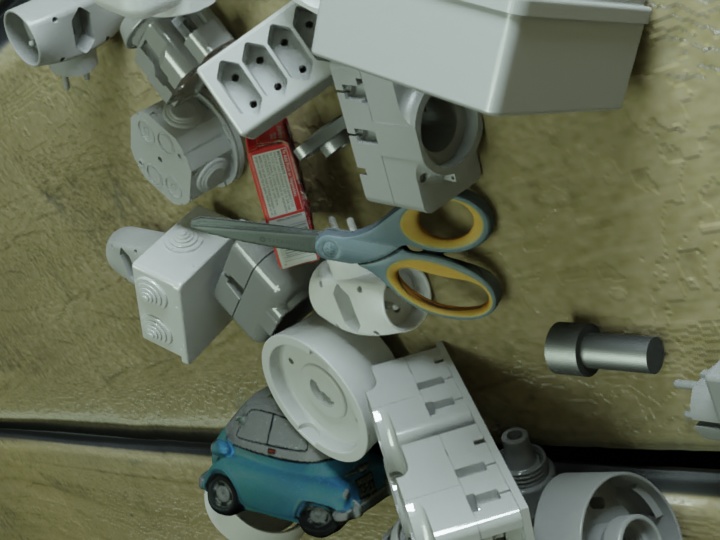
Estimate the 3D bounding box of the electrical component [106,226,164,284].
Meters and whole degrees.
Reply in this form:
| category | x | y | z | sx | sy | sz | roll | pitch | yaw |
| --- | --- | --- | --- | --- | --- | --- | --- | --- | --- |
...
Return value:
| category | x | y | z | sx | sy | sz | roll | pitch | yaw |
| --- | --- | --- | --- | --- | --- | --- | --- | --- | --- |
| electrical component | -0.178 | 0.002 | 0.942 | 0.077 | 0.043 | 0.079 | 10 | 127 | 48 |

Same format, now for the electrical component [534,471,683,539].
| category | x | y | z | sx | sy | sz | roll | pitch | yaw |
| --- | --- | --- | --- | --- | --- | --- | --- | --- | --- |
| electrical component | 0.144 | 0.167 | 0.636 | 0.064 | 0.099 | 0.099 | -25 | 99 | 50 |

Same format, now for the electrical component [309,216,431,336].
| category | x | y | z | sx | sy | sz | roll | pitch | yaw |
| --- | --- | --- | --- | --- | --- | --- | --- | --- | --- |
| electrical component | 0.000 | 0.000 | 0.713 | 0.077 | 0.043 | 0.079 | 6 | 124 | 49 |

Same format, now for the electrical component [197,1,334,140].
| category | x | y | z | sx | sy | sz | roll | pitch | yaw |
| --- | --- | --- | --- | --- | --- | --- | --- | --- | --- |
| electrical component | -0.044 | -0.120 | 0.642 | 0.047 | 0.083 | 0.076 | 56 | -174 | -1 |

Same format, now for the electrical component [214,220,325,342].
| category | x | y | z | sx | sy | sz | roll | pitch | yaw |
| --- | --- | --- | --- | --- | --- | --- | --- | --- | --- |
| electrical component | -0.063 | 0.009 | 0.793 | 0.059 | 0.054 | 0.095 | 48 | 147 | 11 |

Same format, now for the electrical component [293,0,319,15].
| category | x | y | z | sx | sy | sz | roll | pitch | yaw |
| --- | --- | --- | --- | --- | --- | --- | --- | --- | --- |
| electrical component | -0.003 | -0.202 | 0.516 | 0.089 | 0.062 | 0.150 | 35 | 142 | 28 |

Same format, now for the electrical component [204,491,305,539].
| category | x | y | z | sx | sy | sz | roll | pitch | yaw |
| --- | --- | --- | --- | --- | --- | --- | --- | --- | --- |
| electrical component | -0.086 | 0.201 | 0.959 | 0.099 | 0.099 | 0.064 | 46 | 140 | 13 |

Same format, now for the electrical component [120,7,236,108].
| category | x | y | z | sx | sy | sz | roll | pitch | yaw |
| --- | --- | --- | --- | --- | --- | --- | --- | --- | --- |
| electrical component | -0.123 | -0.153 | 0.719 | 0.057 | 0.058 | 0.078 | 51 | 147 | -1 |

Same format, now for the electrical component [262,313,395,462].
| category | x | y | z | sx | sy | sz | roll | pitch | yaw |
| --- | --- | --- | --- | --- | --- | --- | --- | --- | --- |
| electrical component | -0.013 | 0.078 | 0.785 | 0.108 | 0.060 | 0.108 | 33 | 141 | 31 |

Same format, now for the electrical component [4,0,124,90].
| category | x | y | z | sx | sy | sz | roll | pitch | yaw |
| --- | --- | --- | --- | --- | --- | --- | --- | --- | --- |
| electrical component | -0.217 | -0.171 | 0.804 | 0.043 | 0.077 | 0.079 | 34 | 142 | 28 |

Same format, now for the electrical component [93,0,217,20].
| category | x | y | z | sx | sy | sz | roll | pitch | yaw |
| --- | --- | --- | --- | --- | --- | --- | --- | --- | --- |
| electrical component | -0.116 | -0.190 | 0.641 | 0.054 | 0.095 | 0.059 | 28 | 139 | 35 |

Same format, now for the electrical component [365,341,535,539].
| category | x | y | z | sx | sy | sz | roll | pitch | yaw |
| --- | --- | --- | --- | --- | --- | --- | --- | --- | --- |
| electrical component | 0.054 | 0.140 | 0.664 | 0.186 | 0.060 | 0.105 | -113 | 8 | -64 |

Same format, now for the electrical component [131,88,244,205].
| category | x | y | z | sx | sy | sz | roll | pitch | yaw |
| --- | --- | --- | --- | --- | --- | --- | --- | --- | --- |
| electrical component | -0.127 | -0.091 | 0.785 | 0.080 | 0.051 | 0.080 | 32 | 141 | 31 |

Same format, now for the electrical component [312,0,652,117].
| category | x | y | z | sx | sy | sz | roll | pitch | yaw |
| --- | --- | --- | --- | --- | --- | --- | --- | --- | --- |
| electrical component | 0.054 | -0.109 | 0.479 | 0.109 | 0.109 | 0.056 | 26 | 115 | 36 |

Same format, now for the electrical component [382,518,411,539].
| category | x | y | z | sx | sy | sz | roll | pitch | yaw |
| --- | --- | --- | --- | --- | --- | --- | --- | --- | --- |
| electrical component | 0.052 | 0.218 | 0.832 | 0.078 | 0.058 | 0.057 | 34 | 145 | 29 |

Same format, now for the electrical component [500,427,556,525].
| category | x | y | z | sx | sy | sz | roll | pitch | yaw |
| --- | --- | --- | --- | --- | --- | --- | --- | --- | --- |
| electrical component | 0.106 | 0.132 | 0.699 | 0.043 | 0.043 | 0.062 | 15 | 129 | 45 |

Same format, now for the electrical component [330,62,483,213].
| category | x | y | z | sx | sy | sz | roll | pitch | yaw |
| --- | --- | --- | --- | --- | --- | --- | --- | --- | --- |
| electrical component | 0.029 | -0.082 | 0.595 | 0.056 | 0.050 | 0.089 | 15 | 131 | 45 |

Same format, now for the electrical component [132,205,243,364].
| category | x | y | z | sx | sy | sz | roll | pitch | yaw |
| --- | --- | --- | --- | --- | --- | --- | --- | --- | --- |
| electrical component | -0.130 | 0.009 | 0.839 | 0.048 | 0.099 | 0.099 | 24 | 138 | 20 |

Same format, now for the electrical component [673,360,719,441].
| category | x | y | z | sx | sy | sz | roll | pitch | yaw |
| --- | --- | --- | --- | --- | --- | --- | --- | --- | --- |
| electrical component | 0.190 | 0.067 | 0.528 | 0.077 | 0.047 | 0.065 | 0 | 120 | 52 |
